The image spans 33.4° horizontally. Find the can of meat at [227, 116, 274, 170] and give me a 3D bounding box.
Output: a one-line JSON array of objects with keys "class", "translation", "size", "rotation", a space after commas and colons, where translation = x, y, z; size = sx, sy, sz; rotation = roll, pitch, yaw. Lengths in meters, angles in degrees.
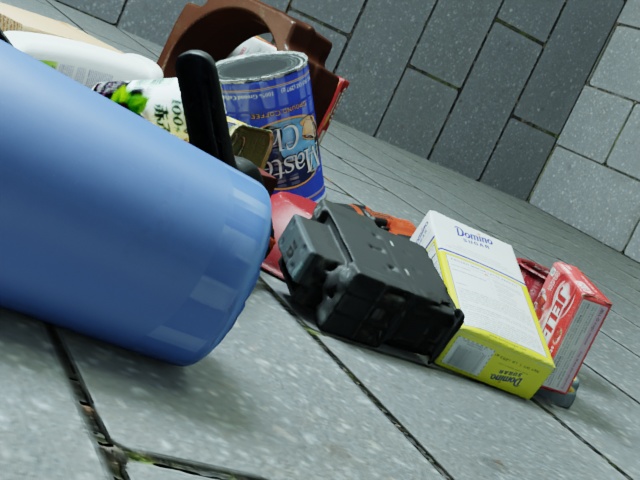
[{"class": "can of meat", "translation": [-0.100, -0.087, 0.935], "size": [0.084, 0.057, 0.102], "rotation": [24, 8, 16]}]

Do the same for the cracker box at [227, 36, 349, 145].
[{"class": "cracker box", "translation": [-0.095, -0.166, 1.306], "size": [0.214, 0.164, 0.072], "rotation": [26, 7, 5]}]

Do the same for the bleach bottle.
[{"class": "bleach bottle", "translation": [-0.259, -0.151, 0.984], "size": [0.068, 0.102, 0.250], "rotation": [25, 7, 33]}]

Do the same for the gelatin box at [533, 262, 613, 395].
[{"class": "gelatin box", "translation": [0.199, 0.072, 0.886], "size": [0.030, 0.089, 0.073], "rotation": [18, 17, -12]}]

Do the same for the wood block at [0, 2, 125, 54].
[{"class": "wood block", "translation": [-0.299, -0.183, 1.102], "size": [0.091, 0.090, 0.205], "rotation": [28, 9, 15]}]

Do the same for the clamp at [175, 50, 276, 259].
[{"class": "clamp", "translation": [-0.071, -0.010, 0.726], "size": [0.036, 0.164, 0.210], "rotation": [6, -18, 13]}]

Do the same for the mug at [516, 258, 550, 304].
[{"class": "mug", "translation": [0.215, 0.072, 1.036], "size": [0.093, 0.081, 0.117], "rotation": [25, 9, 5]}]

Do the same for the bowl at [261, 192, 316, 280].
[{"class": "bowl", "translation": [-0.006, 0.001, 0.946], "size": [0.162, 0.055, 0.162], "rotation": [25, 9, -4]}]

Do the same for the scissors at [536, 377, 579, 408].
[{"class": "scissors", "translation": [0.151, 0.092, 0.961], "size": [0.202, 0.016, 0.096], "rotation": [33, 15, 36]}]

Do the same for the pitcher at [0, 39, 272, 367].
[{"class": "pitcher", "translation": [-0.155, -0.026, 0.541], "size": [0.242, 0.145, 0.149], "rotation": [26, 21, -20]}]

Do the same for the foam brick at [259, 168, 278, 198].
[{"class": "foam brick", "translation": [-0.079, -0.028, 0.851], "size": [0.051, 0.078, 0.052], "rotation": [30, 11, 37]}]

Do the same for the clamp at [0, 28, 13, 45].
[{"class": "clamp", "translation": [-0.207, -0.089, 0.791], "size": [0.171, 0.039, 0.120], "rotation": [52, 10, -36]}]

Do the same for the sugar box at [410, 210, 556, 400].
[{"class": "sugar box", "translation": [0.133, 0.051, 0.907], "size": [0.093, 0.048, 0.176], "rotation": [23, 26, -16]}]

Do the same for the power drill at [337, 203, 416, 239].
[{"class": "power drill", "translation": [0.078, 0.017, 1.065], "size": [0.184, 0.057, 0.188], "rotation": [8, 20, -46]}]

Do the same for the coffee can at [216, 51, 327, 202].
[{"class": "coffee can", "translation": [-0.052, -0.101, 1.030], "size": [0.103, 0.140, 0.103], "rotation": [-7, 23, 3]}]
